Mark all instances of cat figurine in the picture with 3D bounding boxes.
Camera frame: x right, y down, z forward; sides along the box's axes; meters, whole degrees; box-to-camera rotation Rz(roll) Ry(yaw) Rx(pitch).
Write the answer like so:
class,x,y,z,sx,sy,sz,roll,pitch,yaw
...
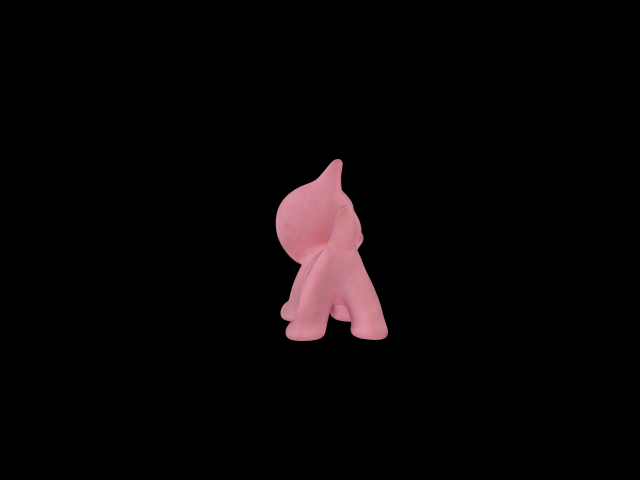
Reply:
class,x,y,z,sx,sy,sz,roll,pitch,yaw
cat figurine,0.004,0.001,0.400,0.067,0.118,0.127,-1,4,-11
